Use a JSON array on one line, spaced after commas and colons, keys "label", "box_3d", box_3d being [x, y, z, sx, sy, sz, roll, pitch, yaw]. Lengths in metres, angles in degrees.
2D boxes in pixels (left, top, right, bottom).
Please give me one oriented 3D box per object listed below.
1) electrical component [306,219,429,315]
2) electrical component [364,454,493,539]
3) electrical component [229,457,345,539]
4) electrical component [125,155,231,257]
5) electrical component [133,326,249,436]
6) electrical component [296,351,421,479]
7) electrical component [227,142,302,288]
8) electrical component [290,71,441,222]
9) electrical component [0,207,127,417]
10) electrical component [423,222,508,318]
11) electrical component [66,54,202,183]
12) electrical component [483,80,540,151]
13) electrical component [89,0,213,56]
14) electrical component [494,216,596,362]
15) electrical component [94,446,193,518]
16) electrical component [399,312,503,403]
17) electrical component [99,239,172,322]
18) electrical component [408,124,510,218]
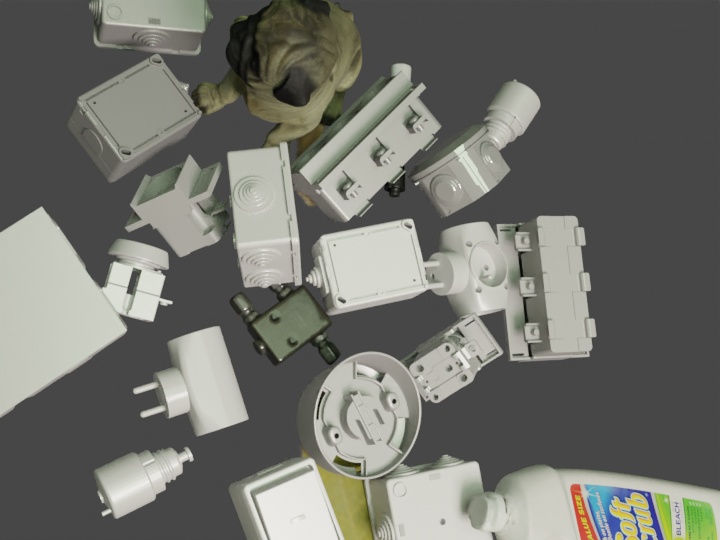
[{"label": "electrical component", "box_3d": [0.000, 0.000, 0.897, 0.096, 0.061, 0.061, -12, 83, -13]}, {"label": "electrical component", "box_3d": [0.058, 0.205, 0.879, 0.100, 0.048, 0.099, -8, 83, -21]}, {"label": "electrical component", "box_3d": [-0.053, 0.199, 0.834, 0.062, 0.061, 0.096, -20, 86, -22]}, {"label": "electrical component", "box_3d": [-0.139, -0.048, 0.847, 0.063, 0.081, 0.042, 56, 28, -29]}, {"label": "electrical component", "box_3d": [-0.135, 0.092, 0.836, 0.079, 0.044, 0.077, -16, 85, -22]}, {"label": "electrical component", "box_3d": [-0.001, 0.118, 0.864, 0.099, 0.064, 0.099, 5, 78, -24]}, {"label": "electrical component", "box_3d": [-0.076, -0.041, 0.850, 0.048, 0.099, 0.099, -7, 68, -4]}, {"label": "electrical component", "box_3d": [0.005, -0.100, 0.899, 0.121, 0.079, 0.063, -46, 108, -13]}, {"label": "electrical component", "box_3d": [-0.274, 0.053, 0.769, 0.186, 0.060, 0.105, -34, 92, -10]}, {"label": "electrical component", "box_3d": [0.084, 0.002, 0.926, 0.079, 0.044, 0.077, -6, 81, -36]}, {"label": "electrical component", "box_3d": [-0.177, -0.122, 0.859, 0.096, 0.061, 0.061, -38, 93, -30]}, {"label": "electrical component", "box_3d": [0.132, -0.135, 0.978, 0.040, 0.040, 0.078, 38, 70, -9]}, {"label": "electrical component", "box_3d": [-0.172, -0.229, 0.885, 0.100, 0.048, 0.099, 1, 80, -19]}, {"label": "electrical component", "box_3d": [0.167, 0.016, 0.948, 0.079, 0.063, 0.121, -1, 80, -20]}, {"label": "electrical component", "box_3d": [-0.164, 0.156, 0.815, 0.078, 0.040, 0.040, -24, 88, -22]}, {"label": "electrical component", "box_3d": [0.073, 0.076, 0.895, 0.081, 0.064, 0.042, -35, 91, 20]}, {"label": "electrical component", "box_3d": [-0.177, 0.008, 0.838, 0.066, 0.048, 0.055, 16, 82, -16]}, {"label": "electrical component", "box_3d": [0.086, -0.087, 0.932, 0.080, 0.080, 0.051, -39, 99, -22]}]
